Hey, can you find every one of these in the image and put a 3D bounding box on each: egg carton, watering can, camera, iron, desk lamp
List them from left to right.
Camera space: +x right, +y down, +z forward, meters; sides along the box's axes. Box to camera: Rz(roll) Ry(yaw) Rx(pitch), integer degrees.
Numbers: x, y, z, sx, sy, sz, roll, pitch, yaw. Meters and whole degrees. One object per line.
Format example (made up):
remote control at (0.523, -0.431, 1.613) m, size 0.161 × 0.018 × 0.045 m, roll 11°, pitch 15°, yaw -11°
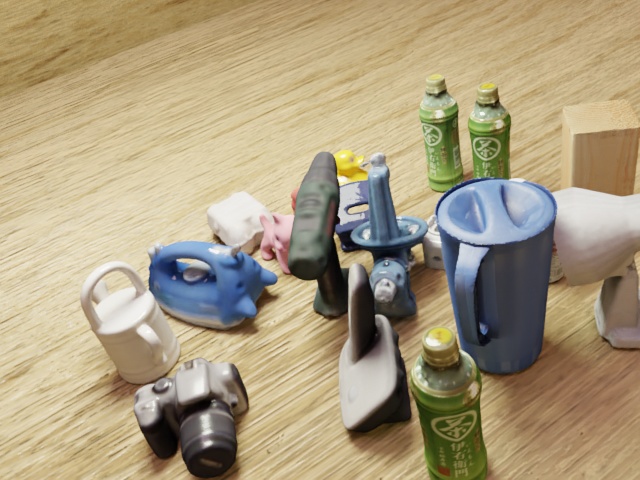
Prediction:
watering can at (-0.297, 0.115, 0.861) m, size 0.172 × 0.194 × 0.101 m, roll 4°, pitch 40°, yaw 25°
camera at (-0.165, 0.231, 0.737) m, size 0.143 × 0.101 × 0.136 m, roll -19°, pitch 36°, yaw -5°
iron at (-0.210, 0.054, 0.956) m, size 0.257 × 0.142 × 0.119 m, roll 4°, pitch 40°, yaw 25°
egg carton at (-0.155, -0.035, 1.116) m, size 0.107 × 0.069 × 0.149 m, roll -31°, pitch 39°, yaw -21°
desk lamp at (0.386, 0.026, 0.712) m, size 0.202 × 0.214 × 0.118 m, roll -2°, pitch 38°, yaw 18°

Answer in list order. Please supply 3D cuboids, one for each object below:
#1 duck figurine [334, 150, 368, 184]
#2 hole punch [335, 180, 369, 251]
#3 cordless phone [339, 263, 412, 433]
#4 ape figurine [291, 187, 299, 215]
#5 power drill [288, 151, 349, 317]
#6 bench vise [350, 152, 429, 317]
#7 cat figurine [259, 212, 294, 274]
duck figurine at (0.049, -0.142, 1.171) m, size 0.104 × 0.086 × 0.077 m, roll -12°, pitch 36°, yaw 5°
hole punch at (0.075, -0.047, 1.029) m, size 0.108 × 0.091 × 0.101 m, roll -13°, pitch 36°, yaw 3°
cordless phone at (0.054, 0.134, 0.715) m, size 0.094 × 0.185 × 0.147 m, roll -12°, pitch 36°, yaw 4°
ape figurine at (-0.029, -0.061, 1.086) m, size 0.075 × 0.092 × 0.078 m, roll 15°, pitch 46°, yaw 35°
power drill at (0.008, 0.003, 0.886) m, size 0.075 × 0.209 × 0.229 m, roll -5°, pitch 37°, yaw 15°
bench vise at (0.110, -0.006, 0.852) m, size 0.121 × 0.220 × 0.207 m, roll -16°, pitch 36°, yaw 0°
cat figurine at (-0.064, -0.010, 1.008) m, size 0.067 × 0.118 × 0.127 m, roll -36°, pitch 41°, yaw -26°
